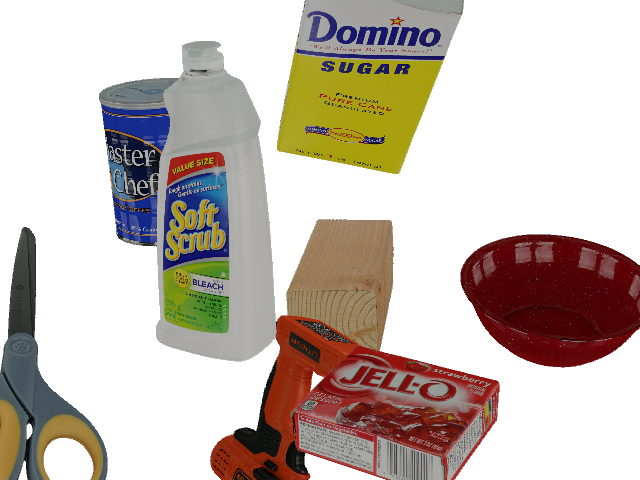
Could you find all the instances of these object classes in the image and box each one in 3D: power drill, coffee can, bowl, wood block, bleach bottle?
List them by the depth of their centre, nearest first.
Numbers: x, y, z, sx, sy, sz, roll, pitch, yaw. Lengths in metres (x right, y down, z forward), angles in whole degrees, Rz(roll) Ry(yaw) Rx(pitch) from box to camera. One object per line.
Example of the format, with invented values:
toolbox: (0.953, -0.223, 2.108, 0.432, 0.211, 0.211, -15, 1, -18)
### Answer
bleach bottle: (-0.090, -0.032, 0.845, 0.103, 0.251, 0.068, 11, 27, 28)
bowl: (0.196, 0.057, 0.895, 0.162, 0.055, 0.162, 1, 31, -1)
power drill: (-0.015, 0.176, 0.969, 0.057, 0.188, 0.185, 13, 12, -46)
coffee can: (-0.155, -0.078, 1.032, 0.103, 0.140, 0.103, -3, 21, 1)
wood block: (0.026, 0.053, 1.155, 0.091, 0.090, 0.206, 1, 21, 8)

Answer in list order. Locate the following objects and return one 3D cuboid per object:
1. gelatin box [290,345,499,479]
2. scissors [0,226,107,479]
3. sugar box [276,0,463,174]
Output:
gelatin box: (0.040, 0.092, 0.567, 0.089, 0.030, 0.073, 13, 30, 28)
scissors: (-0.155, 0.075, 0.612, 0.096, 0.201, 0.016, 16, -45, -6)
sugar box: (0.027, -0.113, 0.694, 0.093, 0.048, 0.176, 10, -27, -3)
